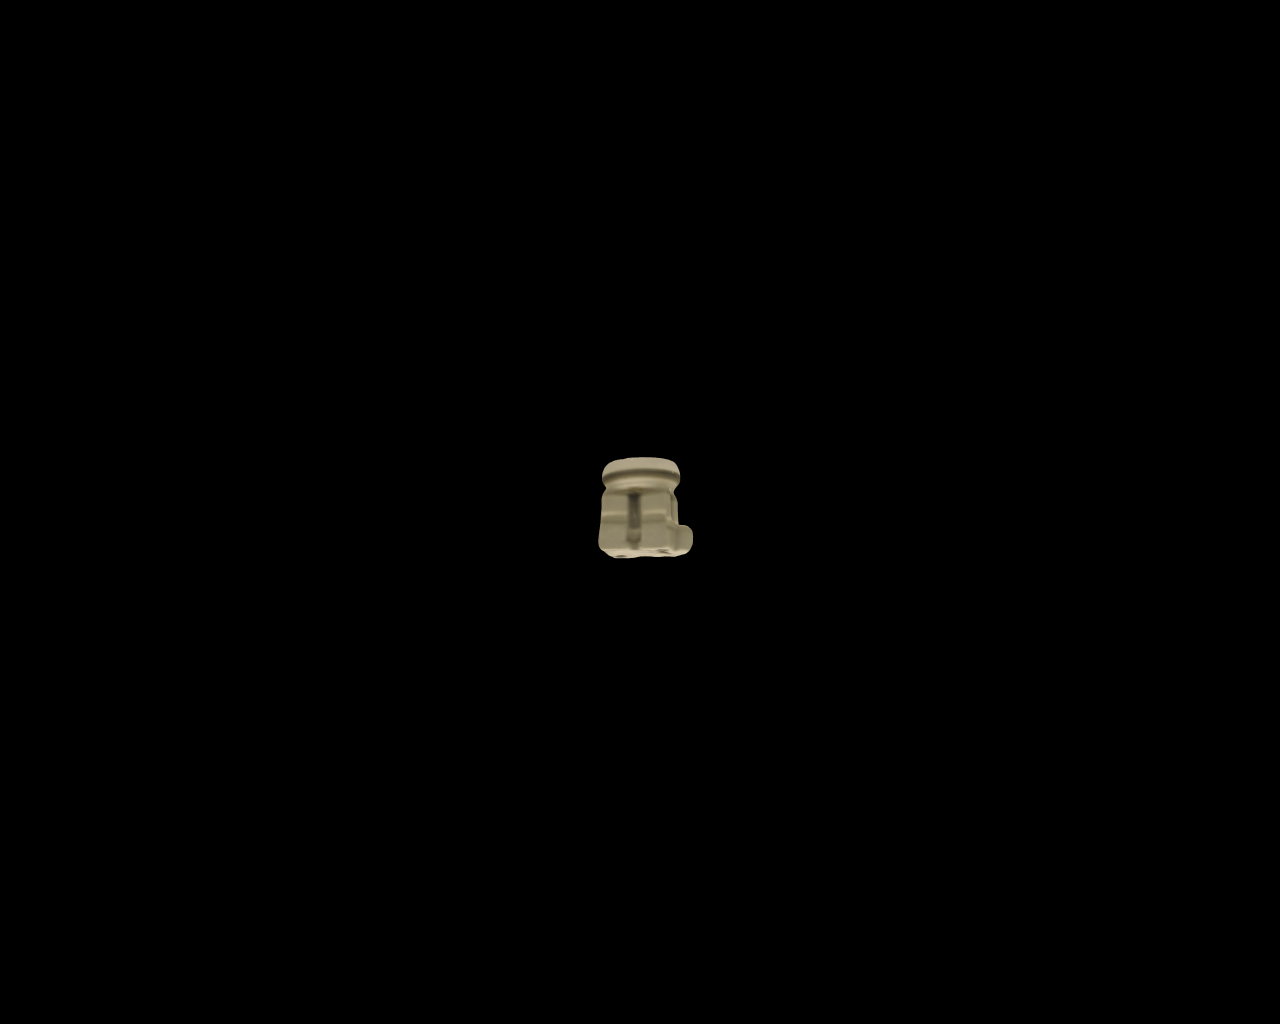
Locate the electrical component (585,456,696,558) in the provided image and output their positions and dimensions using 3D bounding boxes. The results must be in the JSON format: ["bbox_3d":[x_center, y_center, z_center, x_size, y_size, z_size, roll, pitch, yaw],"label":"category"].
[{"bbox_3d":[0.001,-0.003,0.650,0.066,0.055,0.048,-2,-11,12],"label":"electrical component"}]
